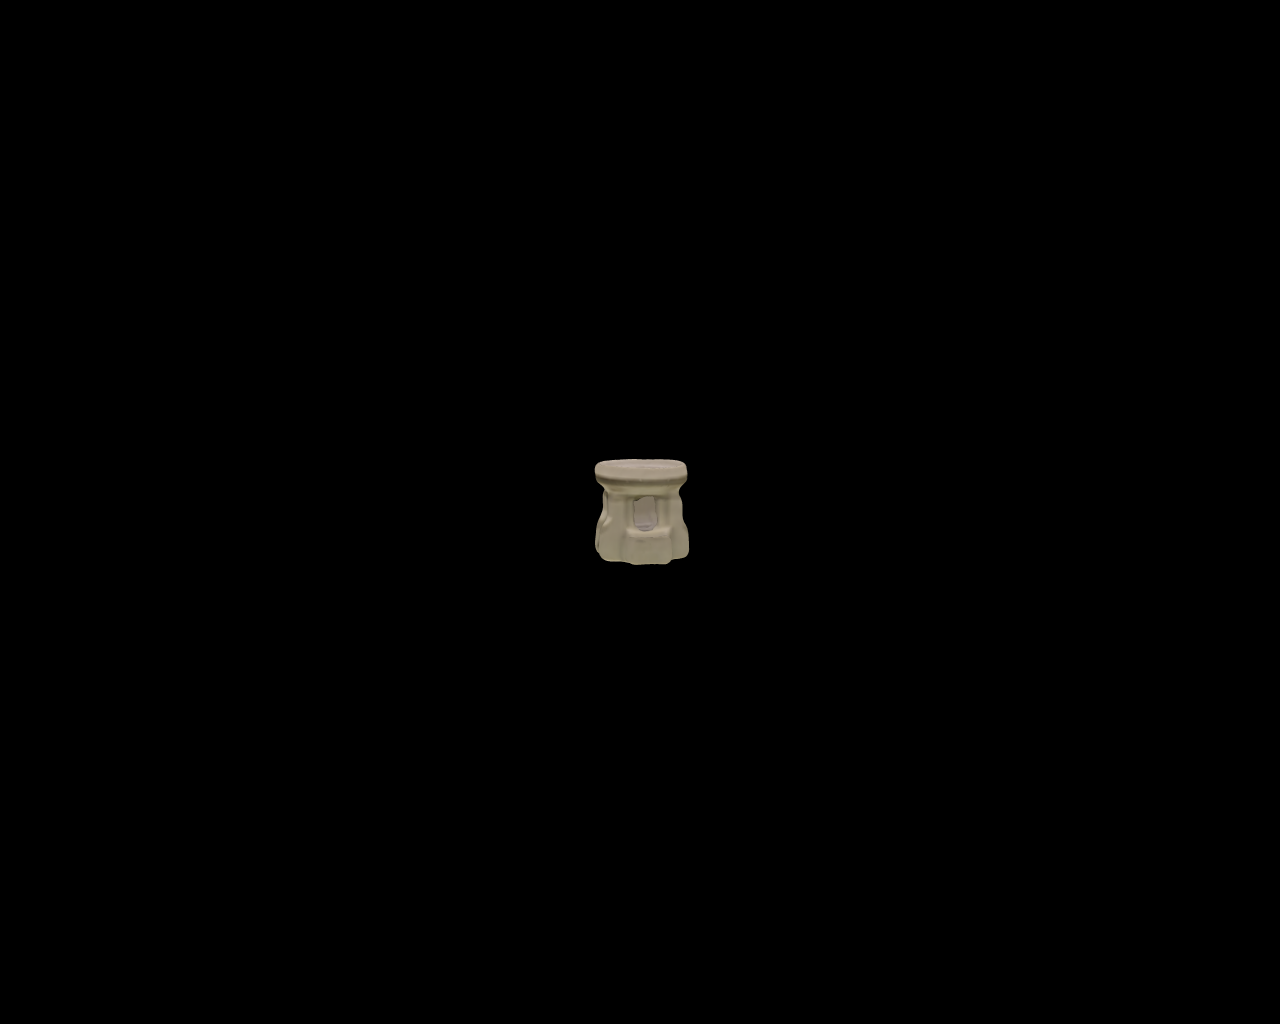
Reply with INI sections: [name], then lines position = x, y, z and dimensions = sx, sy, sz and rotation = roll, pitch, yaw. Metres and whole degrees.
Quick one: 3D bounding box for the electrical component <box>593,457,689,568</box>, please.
[electrical component]
position = 0.001, -0.003, 0.650
dimensions = 0.058, 0.057, 0.078
rotation = -1, 9, -7
